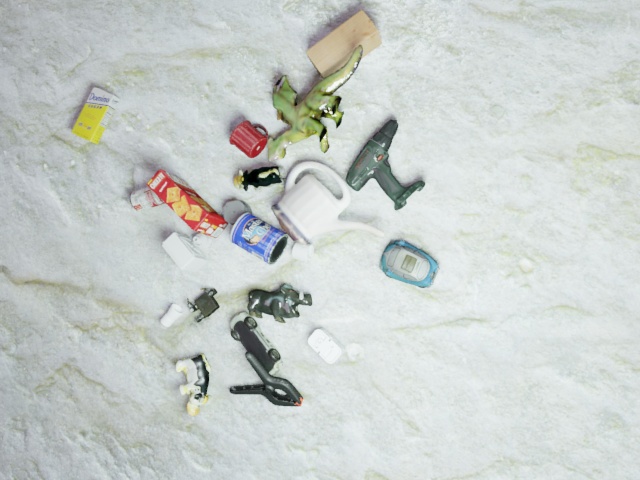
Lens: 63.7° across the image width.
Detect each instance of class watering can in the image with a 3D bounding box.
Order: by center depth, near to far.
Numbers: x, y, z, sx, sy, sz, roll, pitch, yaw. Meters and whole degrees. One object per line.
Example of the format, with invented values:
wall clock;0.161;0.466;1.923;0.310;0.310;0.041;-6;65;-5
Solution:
watering can;0.004;-0.073;1.460;0.224;0.352;0.103;-42;-24;2

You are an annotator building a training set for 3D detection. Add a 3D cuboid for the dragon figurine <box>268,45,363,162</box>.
dragon figurine;-0.045;-0.403;1.504;0.244;0.405;0.123;30;16;20
